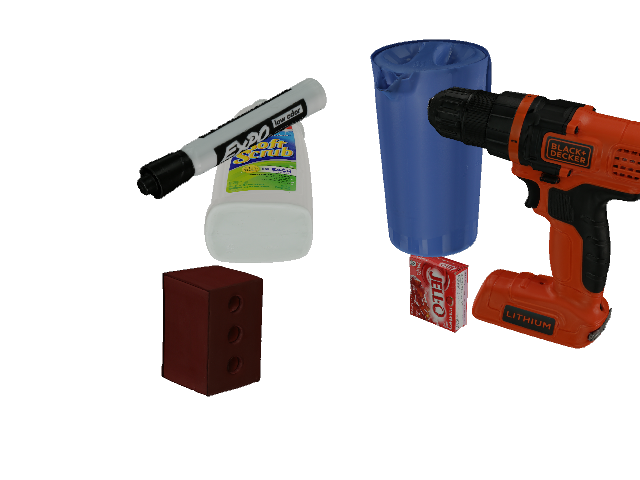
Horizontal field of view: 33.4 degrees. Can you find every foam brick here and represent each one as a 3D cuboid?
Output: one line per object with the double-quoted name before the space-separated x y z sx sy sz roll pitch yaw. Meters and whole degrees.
"foam brick" -0.076 0.061 0.751 0.051 0.078 0.052 13 17 43

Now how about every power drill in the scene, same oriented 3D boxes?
"power drill" 0.162 -0.020 0.817 0.185 0.188 0.057 17 34 26

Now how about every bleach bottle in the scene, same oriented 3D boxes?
"bleach bottle" -0.062 -0.074 1.066 0.102 0.068 0.251 0 33 -5

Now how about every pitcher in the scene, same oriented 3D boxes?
"pitcher" 0.138 -0.112 1.263 0.149 0.243 0.145 -4 25 0

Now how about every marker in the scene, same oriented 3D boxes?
"marker" -0.046 -0.055 0.565 0.120 0.020 0.020 -32 18 -31

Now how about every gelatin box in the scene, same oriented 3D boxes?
"gelatin box" 0.150 0.064 1.358 0.073 0.089 0.030 21 35 38
